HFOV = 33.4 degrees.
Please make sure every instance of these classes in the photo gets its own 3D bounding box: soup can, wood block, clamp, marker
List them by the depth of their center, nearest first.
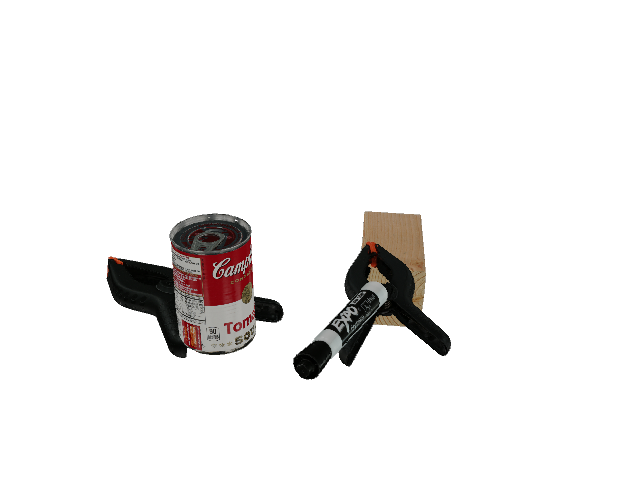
[{"bbox_3d":[0.014,0.059,0.710,0.020,0.020,0.121,0,21,27],"label":"marker"},{"bbox_3d":[-0.090,0.038,0.907,0.068,0.102,0.068,-1,28,0],"label":"soup can"},{"bbox_3d":[-0.168,0.067,1.178,0.210,0.036,0.164,20,22,26],"label":"clamp"},{"bbox_3d":[0.081,0.070,1.187,0.120,0.171,0.039,4,-43,-3],"label":"clamp"},{"bbox_3d":[0.105,0.039,1.578,0.091,0.090,0.206,4,24,1],"label":"wood block"}]
